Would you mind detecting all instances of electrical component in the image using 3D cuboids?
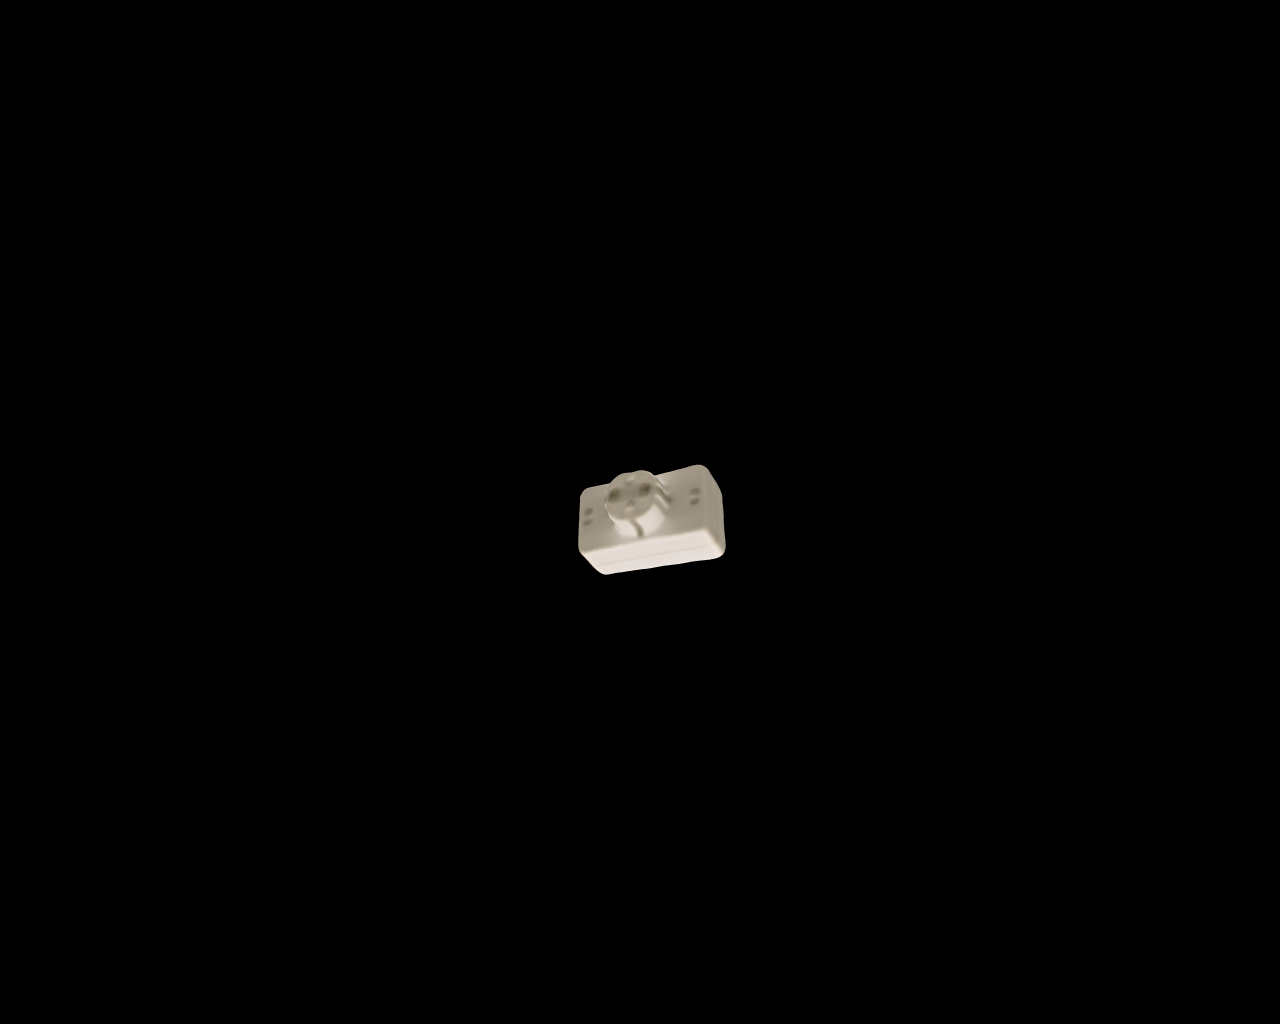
[{"bbox_3d":[0.001,-0.003,0.650,0.083,0.047,0.075,-11,-32,18],"label":"electrical component"}]
